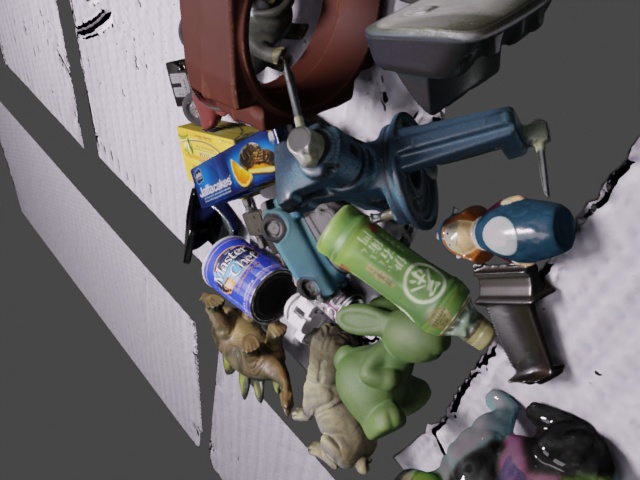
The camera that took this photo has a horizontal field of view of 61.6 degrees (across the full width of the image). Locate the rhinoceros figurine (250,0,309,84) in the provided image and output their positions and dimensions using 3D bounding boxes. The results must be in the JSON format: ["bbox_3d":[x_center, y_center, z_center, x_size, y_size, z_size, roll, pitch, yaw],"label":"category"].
[{"bbox_3d":[-0.076,-0.252,0.624,0.112,0.073,0.190,36,157,-1],"label":"rhinoceros figurine"}]

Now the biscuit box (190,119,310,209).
[{"bbox_3d":[-0.090,-0.094,0.699,0.203,0.059,0.062,-15,93,48],"label":"biscuit box"}]

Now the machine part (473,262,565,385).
[{"bbox_3d":[0.209,0.086,0.559,0.084,0.039,0.138,-9,104,49],"label":"machine part"}]

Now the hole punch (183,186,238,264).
[{"bbox_3d":[-0.205,-0.025,0.997,0.142,0.092,0.116,114,152,-52],"label":"hole punch"}]

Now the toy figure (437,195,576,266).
[{"bbox_3d":[0.170,-0.009,0.532,0.155,0.057,0.064,-4,70,55],"label":"toy figure"}]

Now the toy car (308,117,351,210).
[{"bbox_3d":[-0.007,-0.121,0.686,0.202,0.053,0.089,42,126,26],"label":"toy car"}]

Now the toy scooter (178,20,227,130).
[{"bbox_3d":[-0.132,-0.231,0.756,0.135,0.075,0.183,27,127,23],"label":"toy scooter"}]

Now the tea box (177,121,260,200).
[{"bbox_3d":[-0.151,-0.132,0.853,0.170,0.068,0.098,19,125,44],"label":"tea box"}]

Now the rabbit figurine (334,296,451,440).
[{"bbox_3d":[0.100,0.144,0.703,0.159,0.121,0.170,52,127,27],"label":"rabbit figurine"}]

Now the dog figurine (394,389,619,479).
[{"bbox_3d":[0.178,0.271,0.565,0.192,0.219,0.108,7,121,51],"label":"dog figurine"}]

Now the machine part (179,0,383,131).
[{"bbox_3d":[-0.028,-0.219,0.517,0.087,0.201,0.201,32,135,34],"label":"machine part"}]

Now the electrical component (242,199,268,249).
[{"bbox_3d":[-0.101,-0.030,0.897,0.063,0.021,0.094,-6,107,54],"label":"electrical component"}]

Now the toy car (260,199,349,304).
[{"bbox_3d":[-0.001,-0.002,0.715,0.103,0.109,0.161,-33,82,20],"label":"toy car"}]

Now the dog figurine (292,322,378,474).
[{"bbox_3d":[0.035,0.238,0.814,0.173,0.121,0.190,37,137,33],"label":"dog figurine"}]

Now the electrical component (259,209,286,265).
[{"bbox_3d":[-0.053,-0.009,0.812,0.045,0.078,0.102,-21,92,21],"label":"electrical component"}]

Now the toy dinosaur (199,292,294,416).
[{"bbox_3d":[-0.154,0.182,1.019,0.472,0.105,0.198,42,141,52],"label":"toy dinosaur"}]

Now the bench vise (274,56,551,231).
[{"bbox_3d":[0.083,-0.079,0.503,0.241,0.223,0.129,-11,64,28],"label":"bench vise"}]

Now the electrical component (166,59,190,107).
[{"bbox_3d":[-0.215,-0.257,0.872,0.119,0.048,0.074,19,126,43],"label":"electrical component"}]

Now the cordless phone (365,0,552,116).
[{"bbox_3d":[0.131,-0.185,0.378,0.088,0.146,0.184,53,148,1],"label":"cordless phone"}]
